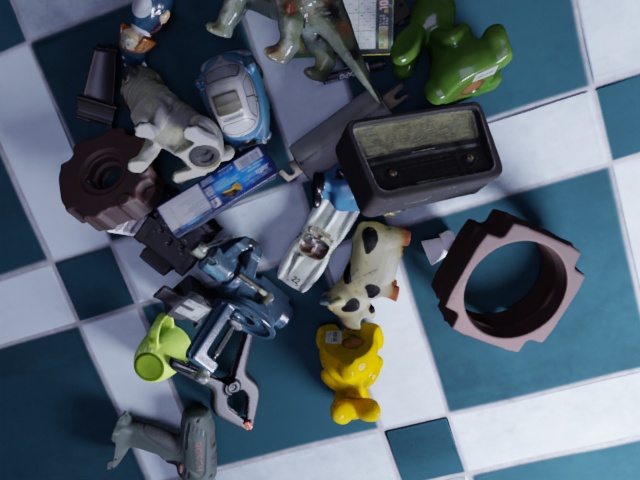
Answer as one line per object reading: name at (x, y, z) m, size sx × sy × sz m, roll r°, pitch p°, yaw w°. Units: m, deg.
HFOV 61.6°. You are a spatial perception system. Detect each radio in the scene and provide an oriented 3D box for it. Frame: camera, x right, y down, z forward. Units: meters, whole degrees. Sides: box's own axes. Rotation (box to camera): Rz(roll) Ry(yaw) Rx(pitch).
radio at (0.151, -0.122, 0.811) m, size 0.230 × 0.073 × 0.131 m, roll -13°, pitch 76°, yaw -16°

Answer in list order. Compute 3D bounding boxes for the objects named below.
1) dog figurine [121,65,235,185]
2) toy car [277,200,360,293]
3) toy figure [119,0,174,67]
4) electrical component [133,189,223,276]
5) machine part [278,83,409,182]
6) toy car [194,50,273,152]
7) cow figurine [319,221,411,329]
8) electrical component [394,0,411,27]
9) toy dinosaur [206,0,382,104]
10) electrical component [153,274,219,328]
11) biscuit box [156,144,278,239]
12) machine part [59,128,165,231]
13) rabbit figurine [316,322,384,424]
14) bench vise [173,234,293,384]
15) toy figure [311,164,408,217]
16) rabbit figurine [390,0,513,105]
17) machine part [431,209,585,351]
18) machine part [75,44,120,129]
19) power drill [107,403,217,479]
dog figurine at (-0.233, -0.202, 0.871) m, size 0.172 × 0.191 × 0.121 m, roll 14°, pitch 136°, yaw -32°
toy car at (-0.002, -0.003, 0.927) m, size 0.073 × 0.056 × 0.201 m, roll 32°, pitch 105°, yaw -2°
toy figure at (-0.290, -0.351, 0.878) m, size 0.064 × 0.057 × 0.154 m, roll 43°, pitch 109°, yaw 38°
electrical component at (-0.256, -0.004, 0.954) m, size 0.115 × 0.058 × 0.134 m, roll 38°, pitch 104°, yaw -2°
machine part at (0.038, -0.169, 0.873) m, size 0.243 × 0.079 × 0.079 m, roll -35°, pitch 97°, yaw 12°
toy car at (-0.142, -0.224, 0.867) m, size 0.109 × 0.103 × 0.161 m, roll -13°, pitch 99°, yaw 10°
cow figurine at (0.074, 0.062, 0.920) m, size 0.127 × 0.085 × 0.194 m, roll 13°, pitch 102°, yaw 3°
electrical component at (0.114, -0.366, 0.846) m, size 0.094 × 0.021 × 0.063 m, roll -33°, pitch 98°, yaw 12°
toy dinosaur at (-0.056, -0.367, 0.805) m, size 0.405 × 0.131 × 0.192 m, roll 24°, pitch 107°, yaw 2°
electrical component at (-0.242, 0.103, 0.952) m, size 0.075 × 0.048 × 0.119 m, roll -43°, pitch 131°, yaw 15°
biscuit box at (-0.167, -0.080, 0.890) m, size 0.203 × 0.063 × 0.059 m, roll -33°, pitch 92°, yaw -8°
machine part at (-0.350, -0.104, 0.898) m, size 0.179 × 0.056 × 0.179 m, roll -5°, pitch 68°, yaw 11°
rabbit figurine at (0.062, 0.251, 0.945) m, size 0.122 × 0.162 × 0.173 m, roll -4°, pitch 121°, yaw -5°
bench vise at (-0.155, 0.118, 0.898) m, size 0.129 × 0.240 × 0.223 m, roll 0°, pitch 141°, yaw 43°
toy figure at (0.076, -0.089, 0.864) m, size 0.180 × 0.082 × 0.089 m, roll 1°, pitch 80°, yaw -11°
rabbit figurine at (0.185, -0.295, 0.822) m, size 0.159 × 0.121 × 0.170 m, roll -26°, pitch 77°, yaw 8°
machine part at (0.301, 0.065, 0.873) m, size 0.201 × 0.087 × 0.201 m, roll 21°, pitch 108°, yaw -15°
machine part at (-0.374, -0.264, 0.916) m, size 0.084 × 0.039 × 0.138 m, roll 21°, pitch 106°, yaw 6°
power drill at (-0.303, 0.424, 1.048) m, size 0.207 × 0.086 × 0.231 m, roll 12°, pitch 103°, yaw 7°
